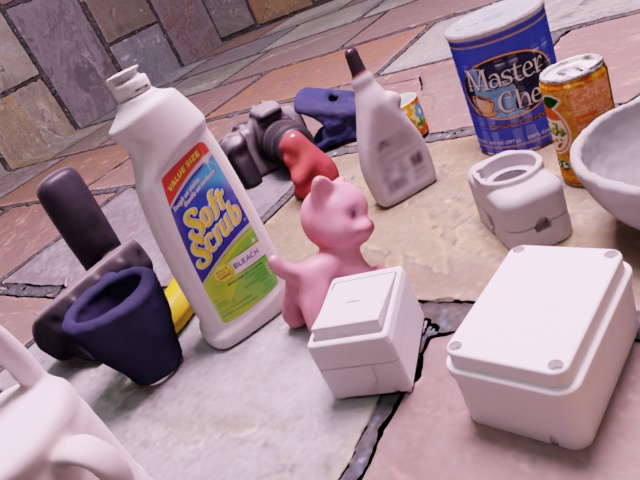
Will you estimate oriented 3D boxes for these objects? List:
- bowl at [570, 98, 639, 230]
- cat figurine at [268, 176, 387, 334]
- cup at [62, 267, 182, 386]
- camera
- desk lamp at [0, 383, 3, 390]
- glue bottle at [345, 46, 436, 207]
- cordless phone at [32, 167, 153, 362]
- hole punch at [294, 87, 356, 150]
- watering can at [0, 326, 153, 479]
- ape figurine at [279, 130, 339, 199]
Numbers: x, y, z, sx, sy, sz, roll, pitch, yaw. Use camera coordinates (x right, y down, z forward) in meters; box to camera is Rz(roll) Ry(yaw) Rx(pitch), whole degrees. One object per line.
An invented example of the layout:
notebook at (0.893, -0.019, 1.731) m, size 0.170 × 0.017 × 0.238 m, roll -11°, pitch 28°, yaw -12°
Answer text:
bowl at (0.272, -0.049, 0.404) m, size 0.167 × 0.075 × 0.167 m, roll -20°, pitch 27°, yaw 11°
cat figurine at (0.005, 0.002, 0.500) m, size 0.067 × 0.118 × 0.128 m, roll 7°, pitch 41°, yaw 48°
cup at (-0.176, 0.083, 0.539) m, size 0.092 × 0.095 × 0.117 m, roll -32°, pitch 27°, yaw -12°
camera at (-0.075, -0.151, 0.872) m, size 0.143 × 0.101 × 0.136 m, roll -31°, pitch 27°, yaw -11°
desk lamp at (-0.434, 0.114, 0.575) m, size 0.202 × 0.214 × 0.118 m, roll -6°, pitch 32°, yaw 35°
glue bottle at (0.065, -0.125, 0.616) m, size 0.078 × 0.173 × 0.037 m, roll -30°, pitch 26°, yaw -8°
cordless phone at (-0.270, 0.027, 0.621) m, size 0.093 × 0.185 × 0.148 m, roll -3°, pitch 34°, yaw 38°
hole punch at (0.020, -0.204, 0.896) m, size 0.101 × 0.091 × 0.108 m, roll -17°, pitch 27°, yaw 17°
watering can at (-0.193, 0.133, 0.348) m, size 0.172 × 0.194 × 0.101 m, roll -22°, pitch 26°, yaw 8°
ape figurine at (-0.022, -0.099, 0.739) m, size 0.076 × 0.092 × 0.078 m, roll -12°, pitch 29°, yaw 26°
